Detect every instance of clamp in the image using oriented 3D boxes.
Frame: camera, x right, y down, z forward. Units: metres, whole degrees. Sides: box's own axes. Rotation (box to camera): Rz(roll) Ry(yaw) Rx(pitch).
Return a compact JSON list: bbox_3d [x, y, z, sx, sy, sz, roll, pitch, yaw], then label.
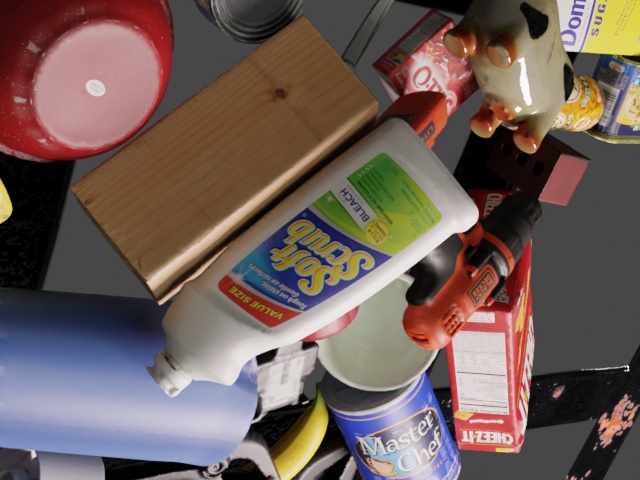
[{"bbox_3d":[-0.023,0.284,1.132,0.210,0.036,0.164,-44,138,-9],"label":"clamp"},{"bbox_3d":[-0.112,0.205,0.983,0.120,0.039,0.171,-44,125,11],"label":"clamp"}]

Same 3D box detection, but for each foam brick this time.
[{"bbox_3d":[0.209,-0.075,1.026,0.051,0.078,0.053,7,114,-42],"label":"foam brick"}]

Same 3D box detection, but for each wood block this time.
[{"bbox_3d":[-0.066,-0.056,0.776,0.206,0.091,0.090,-38,171,-10],"label":"wood block"}]

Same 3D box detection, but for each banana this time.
[{"bbox_3d":[-0.060,0.223,1.060,0.197,0.037,0.069,-39,112,-14],"label":"banana"}]

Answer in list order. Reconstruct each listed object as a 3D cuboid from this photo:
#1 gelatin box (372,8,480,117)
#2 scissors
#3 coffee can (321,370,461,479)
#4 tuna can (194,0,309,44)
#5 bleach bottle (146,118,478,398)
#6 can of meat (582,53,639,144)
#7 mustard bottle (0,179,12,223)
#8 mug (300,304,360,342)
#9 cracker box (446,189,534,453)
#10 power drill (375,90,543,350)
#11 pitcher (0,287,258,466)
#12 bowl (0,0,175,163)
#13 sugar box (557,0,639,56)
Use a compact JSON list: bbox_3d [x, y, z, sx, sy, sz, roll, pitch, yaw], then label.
[{"bbox_3d":[0.094,-0.141,0.914,0.073,0.030,0.089,-43,138,-6],"label":"gelatin box"},{"bbox_3d":[0.024,-0.115,0.864,0.201,0.016,0.096,-44,112,-4],"label":"scissors"},{"bbox_3d":[0.072,0.184,1.063,0.102,0.103,0.140,-33,121,-16],"label":"coffee can"},{"bbox_3d":[-0.048,-0.185,0.758,0.086,0.034,0.086,-22,132,-27],"label":"tuna can"},{"bbox_3d":[-0.013,0.026,0.762,0.250,0.102,0.068,-40,-178,-6],"label":"bleach bottle"},{"bbox_3d":[0.313,-0.146,1.075,0.101,0.058,0.084,-4,121,-38],"label":"can of meat"},{"bbox_3d":[-0.296,-0.009,0.664,0.191,0.058,0.096,-32,138,-18],"label":"mustard bottle"},{"bbox_3d":[-0.023,0.028,0.857,0.117,0.093,0.081,-5,130,5],"label":"mug"},{"bbox_3d":[0.173,0.081,1.056,0.164,0.072,0.213,-71,157,-44],"label":"cracker box"},{"bbox_3d":[0.107,-0.029,0.896,0.184,0.057,0.187,-48,120,-29],"label":"power drill"},{"bbox_3d":[-0.182,0.106,0.809,0.242,0.145,0.149,12,100,-41],"label":"pitcher"},{"bbox_3d":[-0.157,-0.112,0.706,0.161,0.055,0.162,-21,132,-26],"label":"bowl"},{"bbox_3d":[0.261,-0.221,0.983,0.175,0.048,0.093,-7,126,-38],"label":"sugar box"}]
